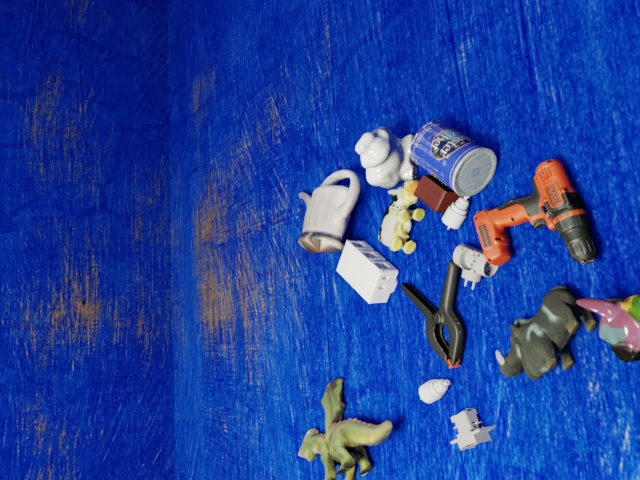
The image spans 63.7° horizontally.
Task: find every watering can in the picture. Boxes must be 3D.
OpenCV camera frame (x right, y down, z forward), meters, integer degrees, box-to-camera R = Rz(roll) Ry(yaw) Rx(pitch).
[{"bbox_3d":[0.004,-0.069,1.376,0.345,0.103,0.227,-15,56,62],"label":"watering can"}]

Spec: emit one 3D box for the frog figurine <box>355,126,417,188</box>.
[{"bbox_3d":[0.132,-0.188,1.159,0.124,0.159,0.136,30,112,54],"label":"frog figurine"}]

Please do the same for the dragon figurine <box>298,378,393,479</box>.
[{"bbox_3d":[0.050,0.461,1.280,0.402,0.122,0.248,-58,35,33],"label":"dragon figurine"}]
